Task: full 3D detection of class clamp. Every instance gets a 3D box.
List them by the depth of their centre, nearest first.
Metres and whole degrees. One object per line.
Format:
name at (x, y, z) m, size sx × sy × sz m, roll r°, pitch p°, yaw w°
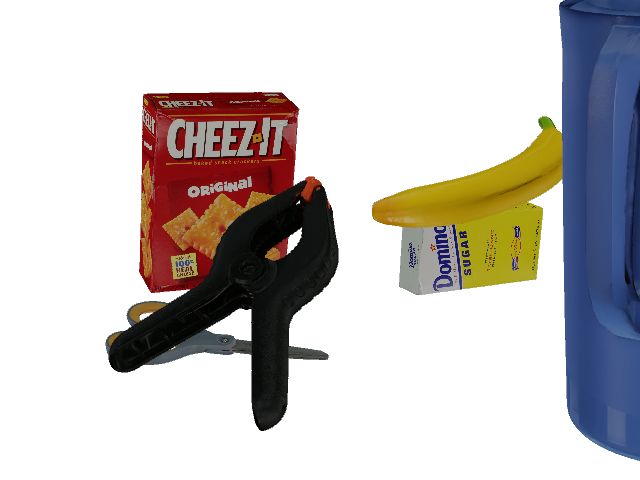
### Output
clamp at (-0.034, 0.035, 0.642) m, size 0.120 × 0.171 × 0.039 m, roll 28°, pitch -24°, yaw 27°

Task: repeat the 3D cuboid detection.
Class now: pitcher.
pitcher at (0.183, -0.007, 0.555) m, size 0.149 × 0.243 × 0.145 m, roll -5°, pitch 18°, yaw -8°

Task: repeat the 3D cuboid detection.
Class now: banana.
banana at (0.136, -0.046, 0.855) m, size 0.197 × 0.037 × 0.070 m, roll -25°, pitch 28°, yaw -26°

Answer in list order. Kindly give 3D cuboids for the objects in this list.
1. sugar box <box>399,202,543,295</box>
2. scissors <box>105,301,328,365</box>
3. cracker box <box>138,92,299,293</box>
sugar box at (0.178, 0.007, 1.250) m, size 0.175 × 0.093 × 0.048 m, roll -7°, pitch 17°, yaw -31°
scissors at (-0.099, 0.086, 1.002) m, size 0.201 × 0.016 × 0.096 m, roll -2°, pitch 32°, yaw -10°
cracker box at (-0.115, -0.054, 1.197) m, size 0.164 × 0.214 × 0.072 m, roll -4°, pitch 25°, yaw -22°
